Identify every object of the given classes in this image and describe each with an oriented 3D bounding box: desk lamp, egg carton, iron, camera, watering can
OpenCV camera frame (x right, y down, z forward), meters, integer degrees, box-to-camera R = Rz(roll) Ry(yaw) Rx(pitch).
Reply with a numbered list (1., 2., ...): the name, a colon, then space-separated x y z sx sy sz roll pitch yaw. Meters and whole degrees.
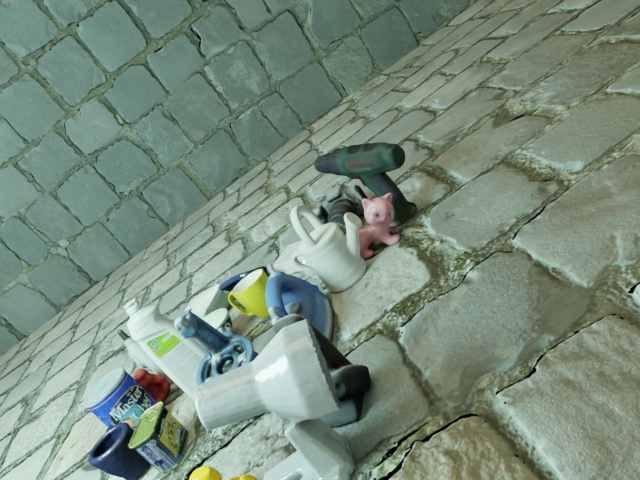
1. desk lamp: -0.043 0.229 0.729 0.203 0.214 0.118 -36 19 5
2. egg carton: -0.043 0.050 1.365 0.150 0.069 0.107 -18 27 44
3. iron: -0.057 0.141 1.070 0.118 0.142 0.258 -34 19 9
4. camera: 0.042 -0.071 1.449 0.143 0.101 0.137 -28 21 25
5. watering can: 0.011 0.003 1.187 0.173 0.194 0.101 -35 19 6

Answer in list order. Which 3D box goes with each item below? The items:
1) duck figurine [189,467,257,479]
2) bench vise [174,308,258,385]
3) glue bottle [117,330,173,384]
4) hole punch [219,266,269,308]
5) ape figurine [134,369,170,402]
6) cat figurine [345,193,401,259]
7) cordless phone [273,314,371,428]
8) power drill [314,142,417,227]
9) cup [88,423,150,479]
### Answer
1. duck figurine: -0.144 0.355 0.812 0.104 0.086 0.077 -32 20 15
2. bench vise: -0.193 0.204 1.040 0.121 0.220 0.207 -42 20 -15
3. glue bottle: -0.412 0.273 1.340 0.078 0.173 0.037 -19 26 41
4. hole punch: -0.186 0.108 1.450 0.108 0.091 0.101 -28 21 26
5. ape figurine: -0.384 0.328 1.288 0.078 0.092 0.076 -38 19 -1
6. cat figurine: 0.114 -0.040 1.224 0.127 0.118 0.067 -31 20 18
7. cordless phone: -0.027 0.188 0.840 0.147 0.185 0.094 -29 21 23
8. power drill: 0.114 -0.126 1.284 0.228 0.209 0.076 -16 29 47
9. cup: -0.372 0.405 1.084 0.092 0.095 0.117 -42 20 -13
